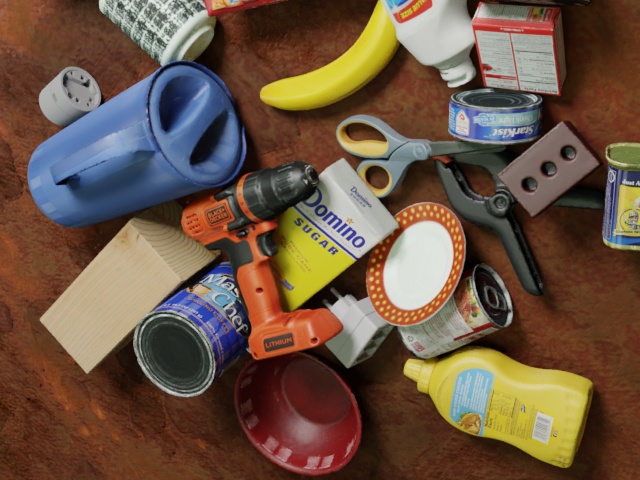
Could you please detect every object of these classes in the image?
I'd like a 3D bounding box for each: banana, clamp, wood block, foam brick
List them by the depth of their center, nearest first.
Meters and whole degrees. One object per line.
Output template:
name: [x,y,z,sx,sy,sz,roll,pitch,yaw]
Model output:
foam brick: [0.210,-0.064,0.966,0.078,0.051,0.053,-41,81,17]
clamp: [0.188,-0.042,1.022,0.171,0.039,0.120,45,108,6]
banana: [0.021,-0.176,1.056,0.198,0.037,0.070,-38,74,33]
wood block: [-0.223,0.054,1.245,0.091,0.090,0.206,48,123,1]

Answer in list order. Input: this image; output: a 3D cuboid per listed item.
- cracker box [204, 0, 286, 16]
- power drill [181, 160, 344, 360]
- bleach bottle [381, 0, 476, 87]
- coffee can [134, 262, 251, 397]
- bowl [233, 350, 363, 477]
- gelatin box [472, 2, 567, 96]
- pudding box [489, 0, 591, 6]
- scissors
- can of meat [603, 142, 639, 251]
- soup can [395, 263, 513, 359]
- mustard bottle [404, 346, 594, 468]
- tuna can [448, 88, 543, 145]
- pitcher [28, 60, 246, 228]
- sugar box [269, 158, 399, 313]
cracker box: [-0.050,-0.334,1.004,0.164,0.072,0.214,-6,107,28]
power drill: [-0.046,0.022,1.096,0.185,0.057,0.187,-19,94,43]
bleach bottle: [0.086,-0.252,0.944,0.103,0.068,0.251,-3,124,44]
coffee can: [-0.124,0.096,1.180,0.103,0.140,0.103,11,115,23]
bowl: [-0.016,0.185,1.212,0.162,0.055,0.162,11,115,24]
gelatin box: [0.180,-0.171,0.953,0.073,0.030,0.089,10,151,24]
pudding box: [0.177,-0.221,0.907,0.090,0.113,0.039,9,104,24]
scissors: [0.096,-0.072,1.041,0.202,0.016,0.096,20,129,38]
can of meat: [0.303,-0.037,0.946,0.102,0.057,0.084,3,114,13]
soup can: [0.134,0.074,1.080,0.102,0.068,0.068,-28,96,34]
mustard bottle: [0.177,0.161,1.100,0.192,0.058,0.096,17,121,20]
tuna can: [0.161,-0.114,0.977,0.086,0.086,0.034,9,113,24]
pitcher: [-0.211,-0.089,1.137,0.243,0.145,0.149,-18,139,40]
sugar box: [-0.008,0.001,1.127,0.093,0.048,0.177,50,132,2]
